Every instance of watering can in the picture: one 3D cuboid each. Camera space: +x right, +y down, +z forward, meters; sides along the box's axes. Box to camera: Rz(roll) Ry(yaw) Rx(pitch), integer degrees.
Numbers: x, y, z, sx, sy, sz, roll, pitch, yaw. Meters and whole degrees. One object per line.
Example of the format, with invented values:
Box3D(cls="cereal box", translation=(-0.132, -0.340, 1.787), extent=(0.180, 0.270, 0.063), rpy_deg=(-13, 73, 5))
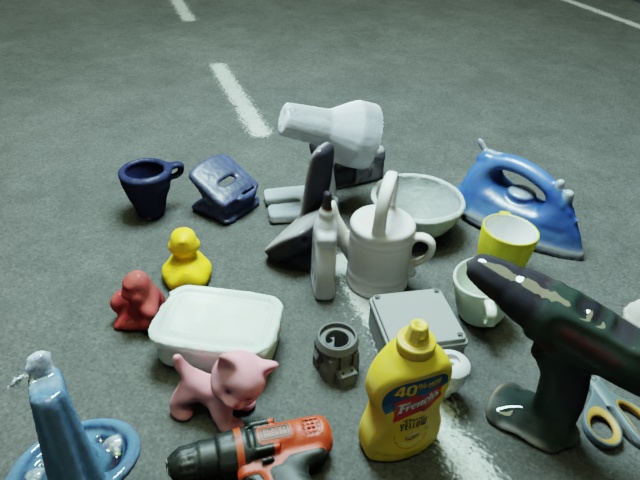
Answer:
Box3D(cls="watering can", translation=(0.086, -0.014, 0.867), extent=(0.173, 0.194, 0.101), rpy_deg=(0, 36, -4))

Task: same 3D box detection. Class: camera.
Box3D(cls="camera", translation=(0.045, -0.185, 1.183), extent=(0.143, 0.101, 0.136), rpy_deg=(-13, 39, -20))

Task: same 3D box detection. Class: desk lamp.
Box3D(cls="desk lamp", translation=(0.003, -0.147, 1.030), extent=(0.203, 0.214, 0.117), rpy_deg=(-6, 37, -12))

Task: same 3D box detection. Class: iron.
Box3D(cls="iron", translation=(0.366, -0.079, 1.021), extent=(0.119, 0.141, 0.257), rpy_deg=(-29, 46, -36))

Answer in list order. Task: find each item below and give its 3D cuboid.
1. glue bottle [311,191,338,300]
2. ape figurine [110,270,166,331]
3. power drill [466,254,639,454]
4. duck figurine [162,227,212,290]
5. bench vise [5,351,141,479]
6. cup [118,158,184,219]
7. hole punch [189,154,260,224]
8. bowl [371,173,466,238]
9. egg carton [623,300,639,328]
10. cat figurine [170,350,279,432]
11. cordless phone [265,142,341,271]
Box3D(cls="glue bottle", translation=(0.008, 0.003, 0.857), extent=(0.037, 0.173, 0.078), rpy_deg=(-2, 36, -5))
Box3D(cls="ape figurine", translation=(-0.254, 0.081, 0.800), extent=(0.076, 0.092, 0.077), rpy_deg=(-27, 45, -35))
Box3D(cls="power drill", translation=(0.259, 0.137, 0.656), extent=(0.228, 0.208, 0.076), rpy_deg=(22, 40, 25))
Box3D(cls="duck figurine", translation=(-0.209, 0.024, 0.888), extent=(0.077, 0.086, 0.104), rpy_deg=(-5, 36, -11))
Box3D(cls="bench vise", translation=(-0.204, 0.212, 0.513), extent=(0.206, 0.220, 0.122), rpy_deg=(28, 43, 31))
Box3D(cls="cup", translation=(-0.298, -0.092, 1.036), extent=(0.118, 0.095, 0.091), rpy_deg=(-22, 42, -30))
Box3D(cls="hole punch", translation=(-0.173, -0.097, 1.055), extent=(0.100, 0.091, 0.109), rpy_deg=(22, 40, 25))
Box3D(cls="bowl", translation=(0.170, -0.049, 1.024), extent=(0.167, 0.075, 0.167), rpy_deg=(2, 36, -1))
Box3D(cls="egg carton", translation=(0.509, 0.130, 0.801), extent=(0.107, 0.069, 0.149), rpy_deg=(-21, 42, -29))
Box3D(cls="cat figurine", translation=(-0.115, 0.165, 0.672), extent=(0.127, 0.118, 0.067), rpy_deg=(11, 37, 12))
Box3D(cls="cordless phone", translation=(-0.024, -0.059, 0.930), extent=(0.094, 0.185, 0.148), rpy_deg=(17, 38, 20))
